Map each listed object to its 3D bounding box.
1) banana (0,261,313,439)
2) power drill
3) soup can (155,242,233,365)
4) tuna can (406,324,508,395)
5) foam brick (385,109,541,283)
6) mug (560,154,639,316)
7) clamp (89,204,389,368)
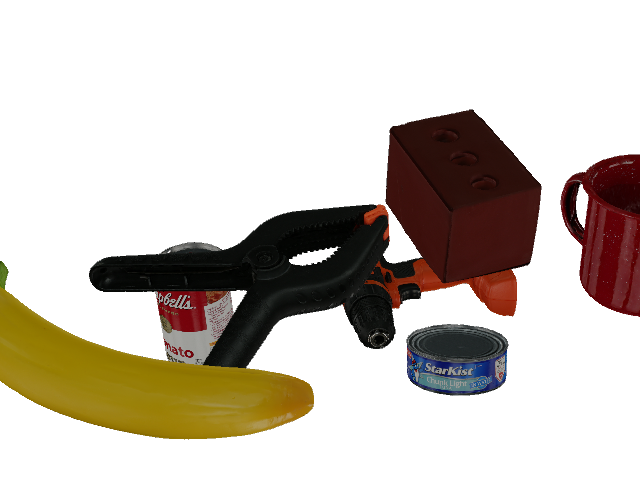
[{"bbox_3d":[-0.103,0.059,0.521,0.198,0.069,0.037,21,-38,16],"label":"banana"},{"bbox_3d":[0.115,0.055,1.171,0.187,0.057,0.184,-4,29,-6],"label":"power drill"},{"bbox_3d":[-0.113,0.062,0.970,0.068,0.102,0.068,-3,33,1],"label":"soup can"},{"bbox_3d":[0.116,0.101,0.908,0.086,0.034,0.086,-1,15,0],"label":"tuna can"},{"bbox_3d":[0.074,-0.024,0.566,0.053,0.051,0.078,-13,42,-17],"label":"foam brick"},{"bbox_3d":[0.212,-0.006,0.731,0.093,0.081,0.117,-26,39,-34],"label":"mug"},{"bbox_3d":[-0.047,0.023,0.739,0.209,0.036,0.165,-30,45,-27],"label":"clamp"}]
